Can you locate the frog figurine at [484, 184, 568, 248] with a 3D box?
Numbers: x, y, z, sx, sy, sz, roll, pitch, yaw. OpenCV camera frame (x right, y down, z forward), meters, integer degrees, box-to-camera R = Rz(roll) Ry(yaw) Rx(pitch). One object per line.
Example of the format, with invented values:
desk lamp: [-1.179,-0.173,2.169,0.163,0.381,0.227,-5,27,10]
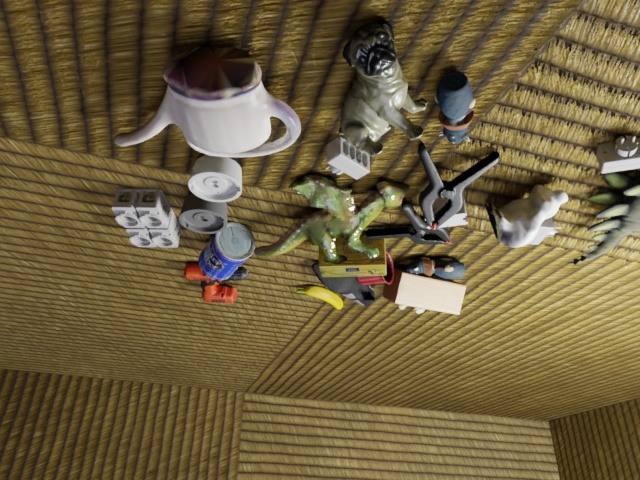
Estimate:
frog figurine: [0.455,-0.054,1.119,0.159,0.123,0.138,-14,180,10]

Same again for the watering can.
watering can: [-0.207,-0.216,0.869,0.348,0.106,0.219,2,149,2]

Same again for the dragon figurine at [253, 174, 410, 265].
dragon figurine: [0.004,-0.059,1.176,0.409,0.125,0.237,-8,131,12]
